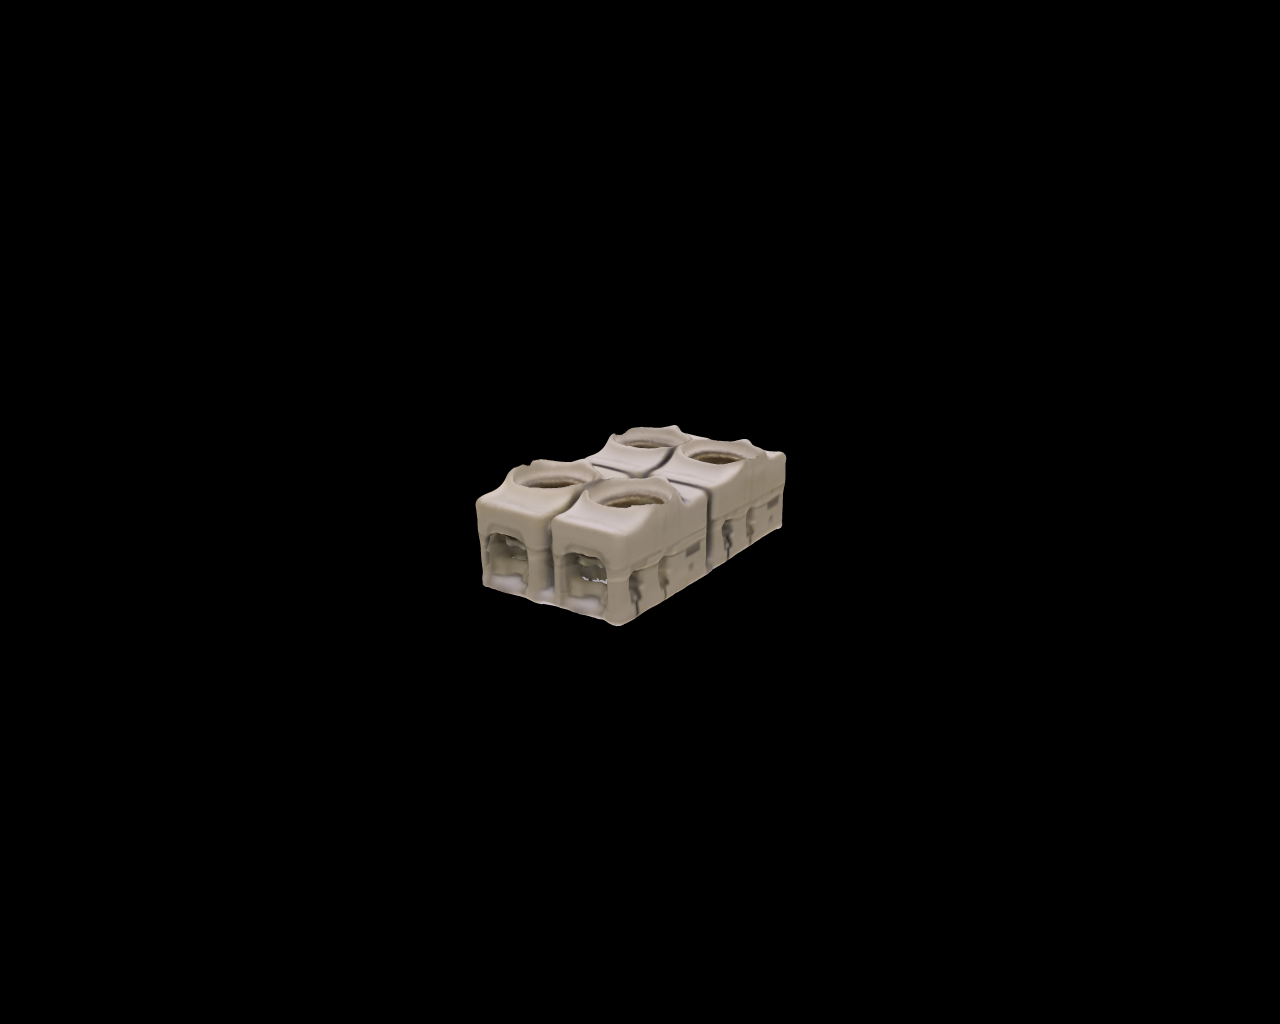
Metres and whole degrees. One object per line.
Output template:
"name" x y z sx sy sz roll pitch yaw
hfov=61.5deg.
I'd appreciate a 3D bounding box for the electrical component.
"electrical component" 0.001 -0.003 0.650 0.105 0.060 0.186 14 24 33
